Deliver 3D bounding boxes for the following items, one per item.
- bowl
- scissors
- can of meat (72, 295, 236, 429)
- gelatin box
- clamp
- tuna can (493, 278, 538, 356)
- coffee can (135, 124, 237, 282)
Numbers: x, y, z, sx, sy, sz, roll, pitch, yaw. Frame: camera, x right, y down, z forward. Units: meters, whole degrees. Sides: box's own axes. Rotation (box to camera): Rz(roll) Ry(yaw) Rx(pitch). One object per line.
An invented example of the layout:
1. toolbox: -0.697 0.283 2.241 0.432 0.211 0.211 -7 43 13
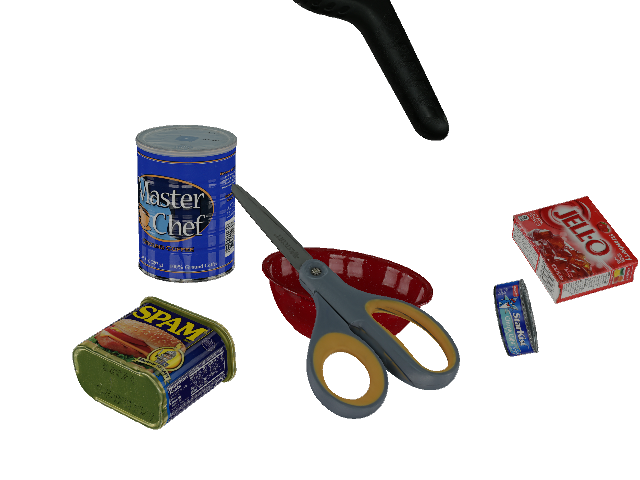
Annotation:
1. bowl: 0.021 0.057 0.997 0.162 0.055 0.162 8 17 -3
2. scissors: -0.010 0.037 0.644 0.202 0.016 0.096 32 53 25
3. can of meat: -0.133 0.096 0.847 0.102 0.057 0.083 18 34 31
4. gelatin box: 0.215 0.006 0.910 0.073 0.030 0.089 -14 46 -11
5. clamp: 0.033 -0.174 0.749 0.209 0.164 0.036 26 -26 -14
6. tuna can: 0.224 0.089 1.224 0.034 0.086 0.086 -12 -3 15
7. coffee can: -0.139 -0.040 1.106 0.103 0.140 0.103 2 20 -1
